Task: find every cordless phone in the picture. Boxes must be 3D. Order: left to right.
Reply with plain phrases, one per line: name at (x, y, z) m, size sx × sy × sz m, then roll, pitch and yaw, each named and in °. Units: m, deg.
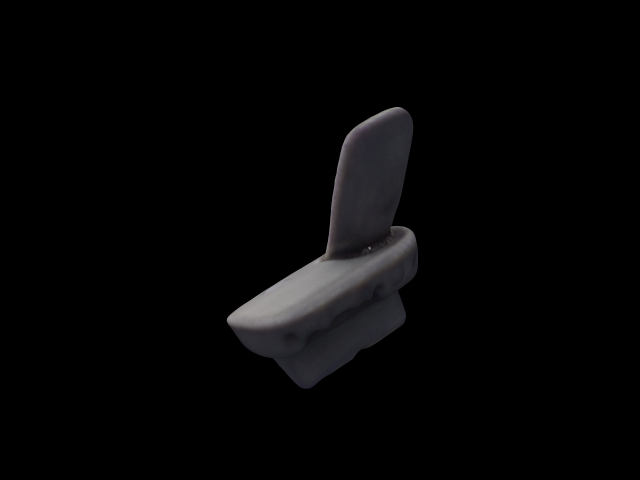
cordless phone at (0.004, 0.001, 0.400) m, size 0.148 × 0.185 × 0.094 m, roll -33°, pitch 53°, yaw -29°
